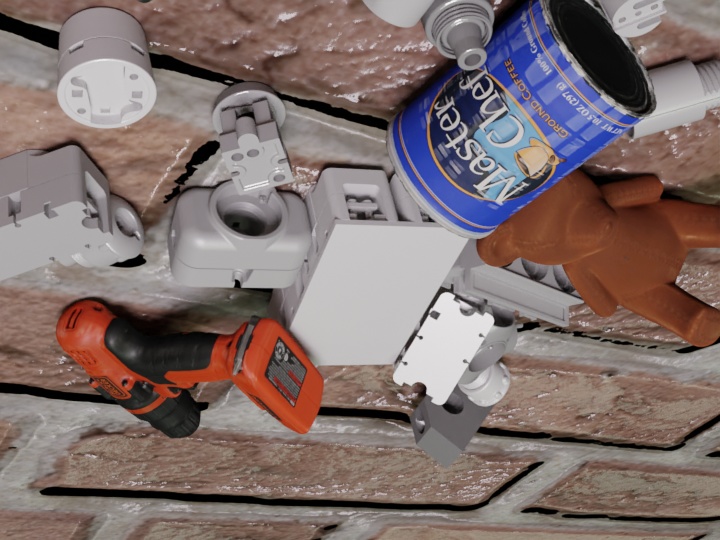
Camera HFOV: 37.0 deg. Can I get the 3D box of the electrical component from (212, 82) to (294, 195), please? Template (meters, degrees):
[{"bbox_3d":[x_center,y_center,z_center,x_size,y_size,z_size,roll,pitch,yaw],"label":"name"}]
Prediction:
[{"bbox_3d":[-0.069,-0.086,0.691,0.048,0.055,0.066,-15,146,2],"label":"electrical component"}]

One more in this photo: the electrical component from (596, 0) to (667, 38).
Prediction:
[{"bbox_3d":[0.163,-0.171,0.658,0.040,0.046,0.040,-9,146,-6],"label":"electrical component"}]

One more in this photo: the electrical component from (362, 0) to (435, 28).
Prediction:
[{"bbox_3d":[0.021,-0.182,0.595,0.079,0.043,0.077,11,139,-32],"label":"electrical component"}]

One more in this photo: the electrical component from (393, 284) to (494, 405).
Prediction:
[{"bbox_3d":[0.070,0.058,0.908,0.050,0.055,0.089,28,106,-4],"label":"electrical component"}]

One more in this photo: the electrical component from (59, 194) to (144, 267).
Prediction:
[{"bbox_3d":[-0.187,-0.022,0.756,0.062,0.048,0.048,-24,145,26],"label":"electrical component"}]

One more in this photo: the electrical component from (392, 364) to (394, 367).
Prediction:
[{"bbox_3d":[0.056,0.063,0.964,0.062,0.043,0.043,-36,140,27],"label":"electrical component"}]

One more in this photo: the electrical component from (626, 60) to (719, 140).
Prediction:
[{"bbox_3d":[0.224,-0.123,0.751,0.081,0.043,0.043,-16,146,4],"label":"electrical component"}]

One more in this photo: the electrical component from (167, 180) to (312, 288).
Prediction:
[{"bbox_3d":[-0.086,-0.025,0.775,0.095,0.053,0.059,1,144,-21],"label":"electrical component"}]

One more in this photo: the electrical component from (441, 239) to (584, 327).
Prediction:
[{"bbox_3d":[0.119,-0.004,0.869,0.121,0.078,0.063,19,156,-39],"label":"electrical component"}]

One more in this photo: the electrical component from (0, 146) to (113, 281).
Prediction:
[{"bbox_3d":[-0.214,-0.040,0.707,0.089,0.055,0.050,-19,146,8],"label":"electrical component"}]

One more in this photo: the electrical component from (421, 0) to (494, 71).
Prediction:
[{"bbox_3d":[0.060,-0.147,0.642,0.043,0.062,0.043,-9,146,-6],"label":"electrical component"}]

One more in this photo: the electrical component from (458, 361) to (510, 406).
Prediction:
[{"bbox_3d":[0.112,0.100,1.038,0.048,0.048,0.062,-31,136,24],"label":"electrical component"}]

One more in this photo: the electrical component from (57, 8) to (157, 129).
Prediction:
[{"bbox_3d":[-0.148,-0.118,0.624,0.055,0.047,0.055,-9,146,-6],"label":"electrical component"}]

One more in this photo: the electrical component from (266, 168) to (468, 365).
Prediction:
[{"bbox_3d":[0.000,0.000,0.837,0.105,0.060,0.186,1,144,-21],"label":"electrical component"}]

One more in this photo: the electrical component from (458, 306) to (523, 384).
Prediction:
[{"bbox_3d":[0.117,0.061,0.979,0.079,0.044,0.077,-6,139,-39],"label":"electrical component"}]
